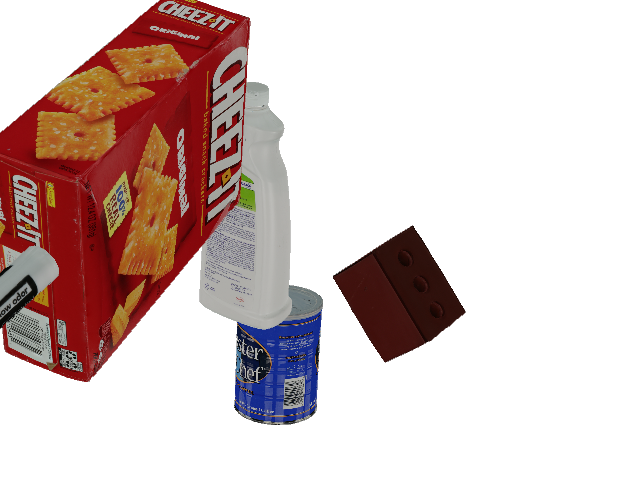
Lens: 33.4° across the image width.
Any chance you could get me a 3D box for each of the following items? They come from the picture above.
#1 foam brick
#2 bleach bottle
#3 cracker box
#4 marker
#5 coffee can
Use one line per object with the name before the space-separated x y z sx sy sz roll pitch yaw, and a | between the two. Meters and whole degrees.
foam brick | 0.058 0.040 0.786 0.052 0.078 0.051 -31 -1 -44
bleach bottle | -0.071 -0.038 1.106 0.103 0.251 0.068 19 29 23
cracker box | -0.121 -0.038 0.689 0.072 0.164 0.213 20 41 14
marker | -0.158 0.045 0.454 0.020 0.020 0.121 0 36 38
coffee can | -0.051 0.135 1.282 0.103 0.140 0.103 3 18 -1
